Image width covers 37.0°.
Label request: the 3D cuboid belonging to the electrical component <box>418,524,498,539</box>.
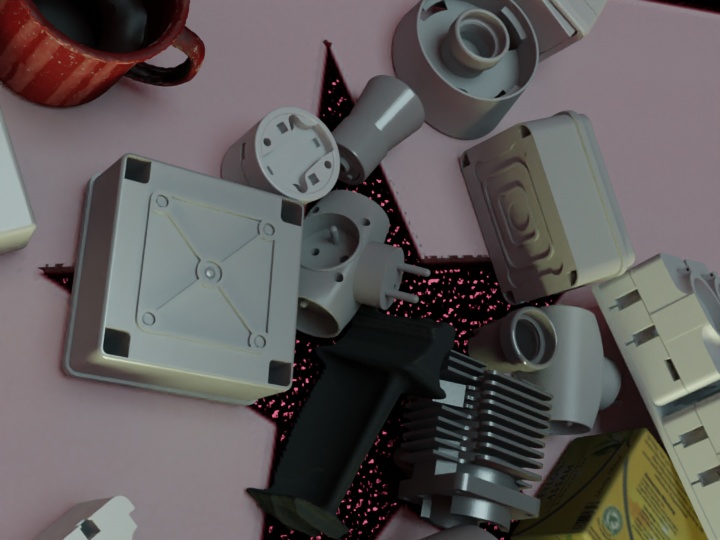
[{"bbox_3d":[0.042,0.195,0.571,0.060,0.108,0.108,-6,80,-30],"label":"electrical component"}]

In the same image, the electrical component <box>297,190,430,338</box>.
[{"bbox_3d":[0.000,0.000,0.618,0.044,0.079,0.077,76,33,-54],"label":"electrical component"}]

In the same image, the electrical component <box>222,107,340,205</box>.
[{"bbox_3d":[-0.047,-0.060,0.617,0.055,0.047,0.055,11,71,-33],"label":"electrical component"}]

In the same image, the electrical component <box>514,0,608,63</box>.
[{"bbox_3d":[0.119,-0.201,0.766,0.096,0.062,0.061,43,57,-17],"label":"electrical component"}]

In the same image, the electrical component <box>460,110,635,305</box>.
[{"bbox_3d":[0.124,-0.041,0.713,0.057,0.078,0.113,-15,86,-34],"label":"electrical component"}]

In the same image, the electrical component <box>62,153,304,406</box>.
[{"bbox_3d":[-0.090,0.008,0.561,0.109,0.056,0.108,14,68,-31],"label":"electrical component"}]

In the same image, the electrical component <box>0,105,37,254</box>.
[{"bbox_3d":[-0.201,-0.037,0.503,0.077,0.047,0.065,-16,86,-25],"label":"electrical component"}]

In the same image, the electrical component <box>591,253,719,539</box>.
[{"bbox_3d":[0.239,0.084,0.720,0.105,0.060,0.186,7,56,-56],"label":"electrical component"}]

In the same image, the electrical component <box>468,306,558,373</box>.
[{"bbox_3d":[0.097,0.047,0.688,0.040,0.046,0.040,11,71,-33],"label":"electrical component"}]

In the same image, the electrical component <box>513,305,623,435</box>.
[{"bbox_3d":[0.146,0.071,0.716,0.079,0.044,0.077,19,66,-30],"label":"electrical component"}]

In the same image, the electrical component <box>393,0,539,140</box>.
[{"bbox_3d":[0.070,-0.144,0.729,0.099,0.064,0.099,7,70,-19],"label":"electrical component"}]

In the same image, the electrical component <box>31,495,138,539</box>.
[{"bbox_3d":[-0.138,0.149,0.486,0.089,0.056,0.050,-39,100,-36],"label":"electrical component"}]

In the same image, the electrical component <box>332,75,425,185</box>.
[{"bbox_3d":[0.005,-0.084,0.665,0.044,0.044,0.065,48,60,-15],"label":"electrical component"}]
